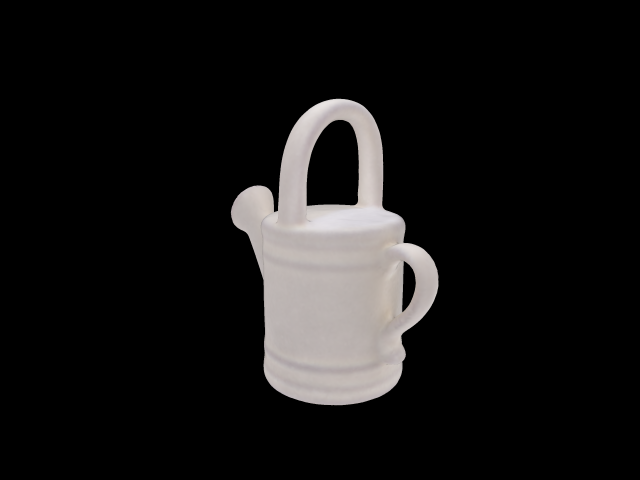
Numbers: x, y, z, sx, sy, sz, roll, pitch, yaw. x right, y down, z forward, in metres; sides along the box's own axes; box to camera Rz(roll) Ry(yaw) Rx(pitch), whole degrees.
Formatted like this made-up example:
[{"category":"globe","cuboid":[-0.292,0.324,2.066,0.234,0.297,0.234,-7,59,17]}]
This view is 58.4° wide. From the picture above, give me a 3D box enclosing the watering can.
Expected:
[{"category":"watering can","cuboid":[0.002,0.002,0.398,0.172,0.194,0.101,5,14,22]}]
